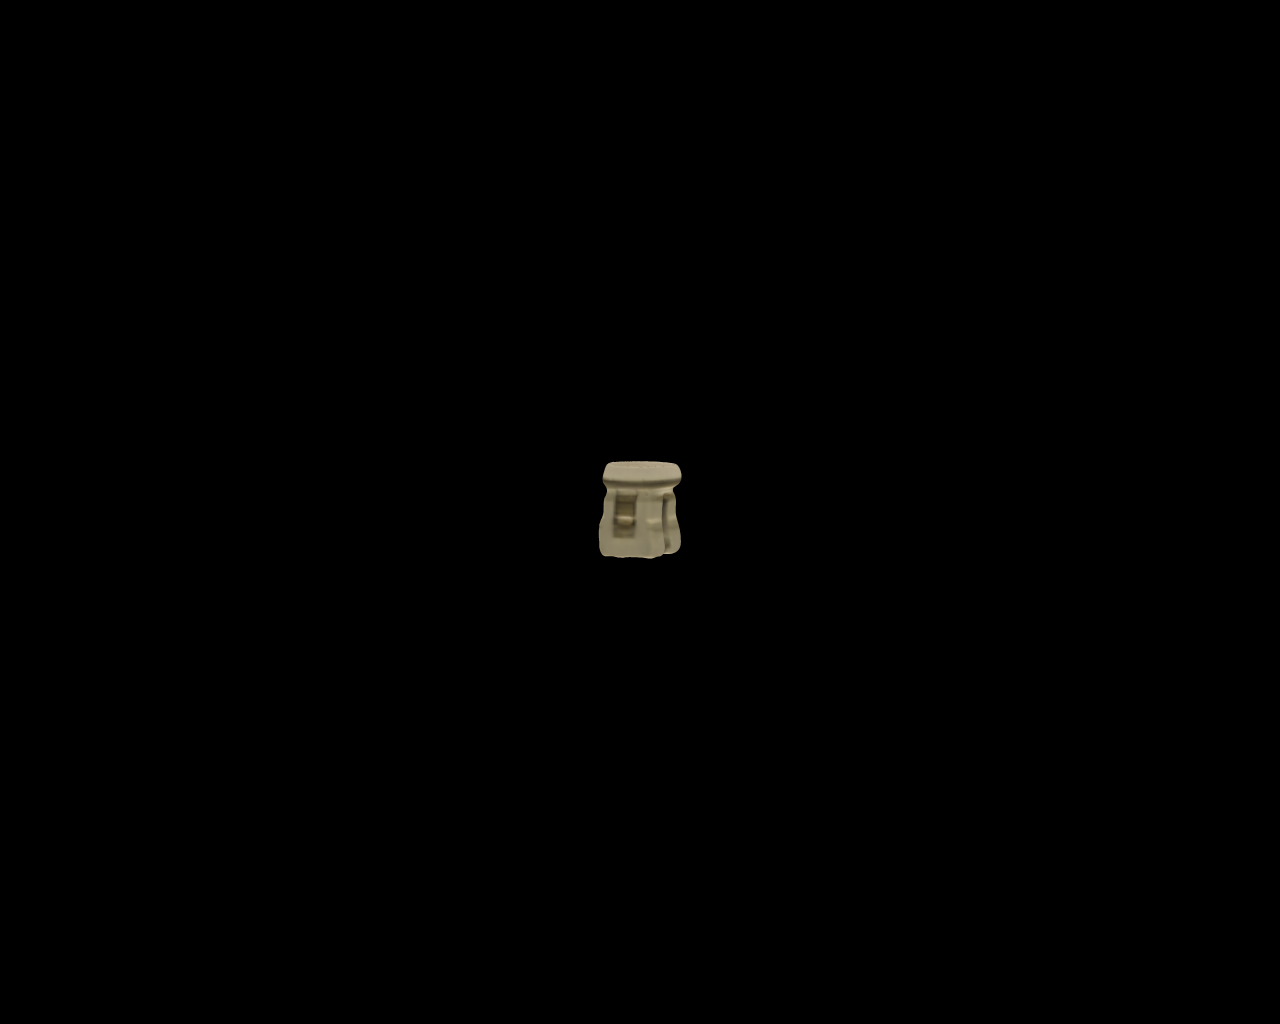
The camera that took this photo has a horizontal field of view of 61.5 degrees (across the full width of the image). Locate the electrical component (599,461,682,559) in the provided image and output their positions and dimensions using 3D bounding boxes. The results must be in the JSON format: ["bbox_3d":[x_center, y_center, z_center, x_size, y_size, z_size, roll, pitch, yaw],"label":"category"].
[{"bbox_3d":[0.001,-0.003,0.650,0.048,0.055,0.066,2,5,24],"label":"electrical component"}]
